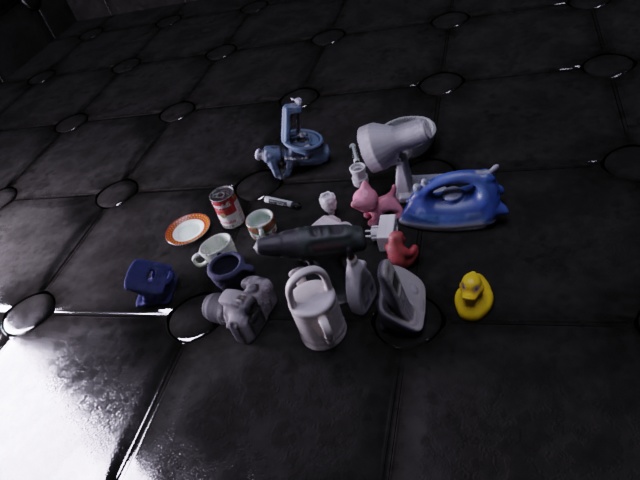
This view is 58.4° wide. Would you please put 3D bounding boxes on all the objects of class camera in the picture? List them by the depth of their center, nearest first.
[{"bbox_3d":[-0.188,0.141,1.278,0.136,0.101,0.143,8,47,27],"label":"camera"}]

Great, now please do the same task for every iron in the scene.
[{"bbox_3d":[0.305,-0.105,1.348,0.258,0.142,0.118,-7,41,12],"label":"iron"}]

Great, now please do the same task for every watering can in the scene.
[{"bbox_3d":[-0.018,0.125,1.164,0.101,0.194,0.172,-40,45,-24],"label":"watering can"}]

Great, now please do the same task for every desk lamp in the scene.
[{"bbox_3d":[0.210,-0.205,1.438,0.202,0.214,0.118,-3,42,17],"label":"desk lamp"}]

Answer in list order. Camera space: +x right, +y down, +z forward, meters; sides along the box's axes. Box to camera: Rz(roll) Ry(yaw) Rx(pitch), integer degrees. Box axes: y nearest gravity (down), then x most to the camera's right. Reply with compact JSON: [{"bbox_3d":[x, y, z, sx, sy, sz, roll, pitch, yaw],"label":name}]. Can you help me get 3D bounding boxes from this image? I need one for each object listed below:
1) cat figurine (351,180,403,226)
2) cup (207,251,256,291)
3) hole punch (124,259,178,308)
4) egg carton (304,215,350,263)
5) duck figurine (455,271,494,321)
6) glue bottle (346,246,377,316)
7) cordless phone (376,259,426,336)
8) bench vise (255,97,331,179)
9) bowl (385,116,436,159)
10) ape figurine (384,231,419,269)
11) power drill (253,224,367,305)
[{"bbox_3d":[0.136,-0.098,1.419,0.128,0.118,0.067,-19,40,-2],"label":"cat figurine"},{"bbox_3d":[-0.195,0.089,1.344,0.117,0.095,0.092,1,44,21],"label":"cup"},{"bbox_3d":[-0.415,0.100,1.412,0.101,0.091,0.108,-9,41,10],"label":"hole punch"},{"bbox_3d":[0.013,0.005,1.384,0.150,0.069,0.107,-40,45,-24],"label":"egg carton"},{"bbox_3d":[0.310,0.100,1.159,0.077,0.086,0.105,7,46,26],"label":"duck figurine"},{"bbox_3d":[0.078,0.077,1.200,0.037,0.173,0.078,12,49,30],"label":"glue bottle"},{"bbox_3d":[0.156,0.088,1.150,0.094,0.185,0.147,-4,42,15],"label":"cordless phone"},{"bbox_3d":[-0.086,-0.285,1.628,0.207,0.220,0.121,-29,42,-13],"label":"bench vise"},{"bbox_3d":[0.246,-0.277,1.613,0.167,0.075,0.167,-10,41,9],"label":"bowl"},{"bbox_3d":[0.178,0.017,1.294,0.077,0.092,0.076,21,54,37],"label":"ape figurine"},{"bbox_3d":[-0.006,0.053,1.229,0.229,0.209,0.075,-16,40,2],"label":"power drill"}]
